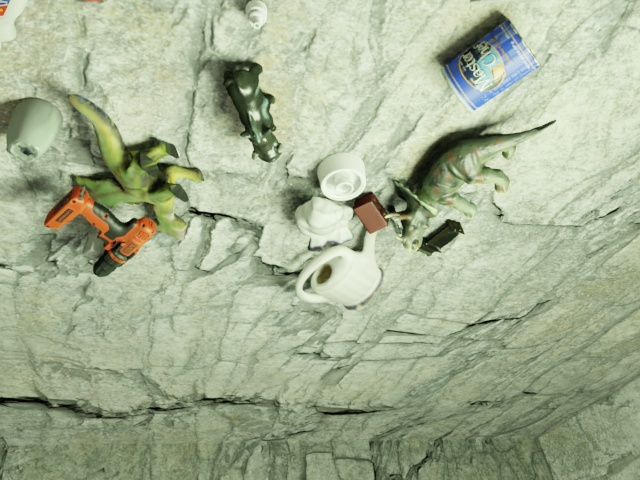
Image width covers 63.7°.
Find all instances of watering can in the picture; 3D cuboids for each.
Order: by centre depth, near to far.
[{"bbox_3d":[0.093,0.072,1.367,0.344,0.106,0.222,-40,132,20],"label":"watering can"}]

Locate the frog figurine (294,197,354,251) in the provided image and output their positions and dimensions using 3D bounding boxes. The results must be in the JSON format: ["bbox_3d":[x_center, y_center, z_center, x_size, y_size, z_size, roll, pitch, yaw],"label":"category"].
[{"bbox_3d":[0.004,-0.059,1.174,0.137,0.125,0.156,3,145,23],"label":"frog figurine"}]

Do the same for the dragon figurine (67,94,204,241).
[{"bbox_3d":[-0.401,-0.123,1.052,0.241,0.125,0.403,-19,138,26],"label":"dragon figurine"}]
